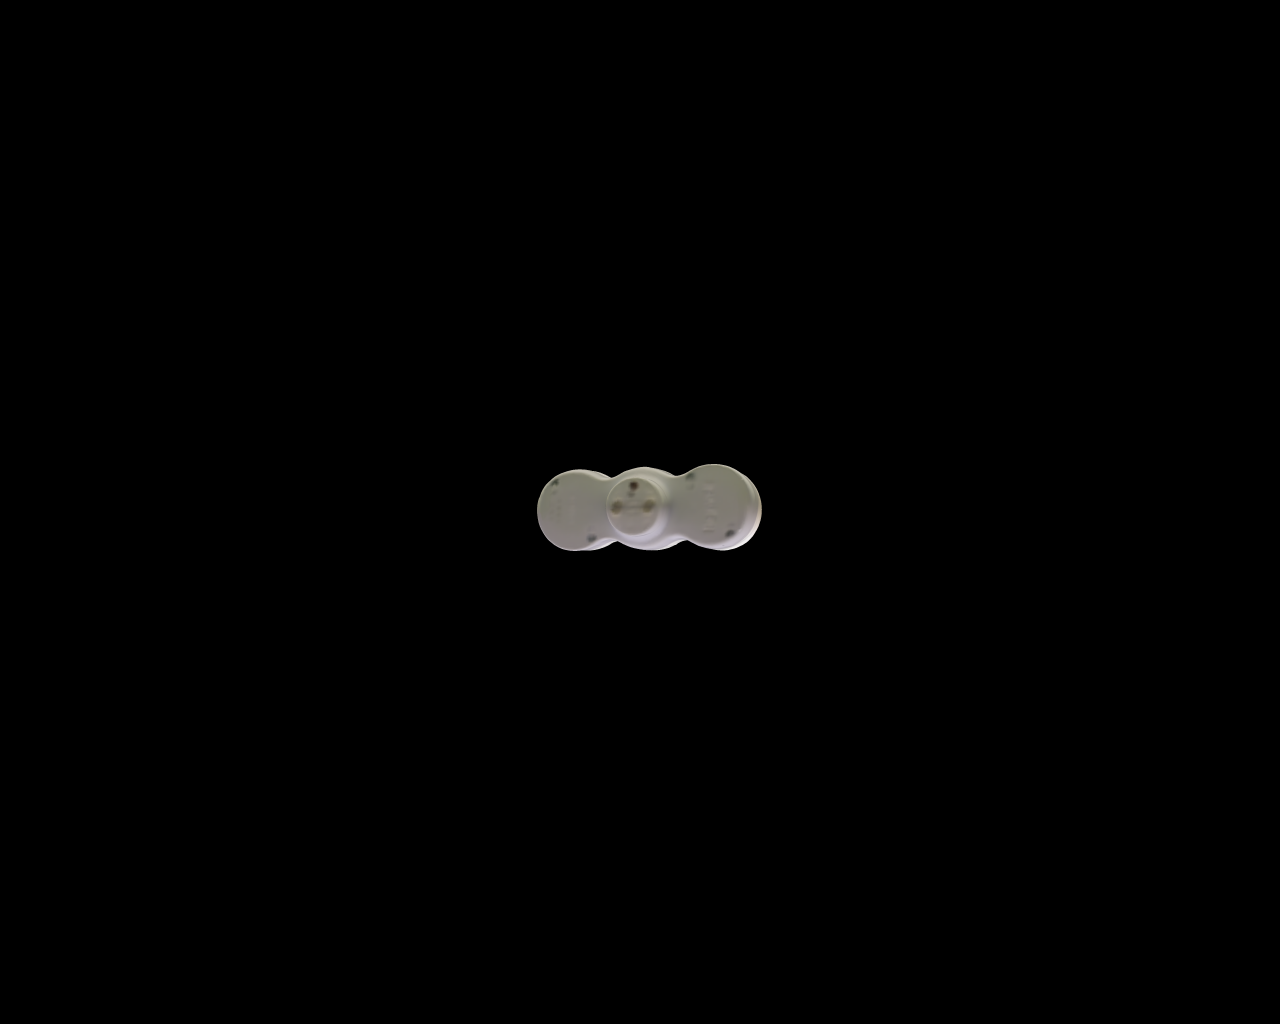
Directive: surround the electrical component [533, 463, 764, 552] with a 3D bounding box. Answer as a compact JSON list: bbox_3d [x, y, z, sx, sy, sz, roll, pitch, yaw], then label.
[{"bbox_3d":[0.001,-0.003,0.650,0.138,0.052,0.074,-1,-4,15],"label":"electrical component"}]
